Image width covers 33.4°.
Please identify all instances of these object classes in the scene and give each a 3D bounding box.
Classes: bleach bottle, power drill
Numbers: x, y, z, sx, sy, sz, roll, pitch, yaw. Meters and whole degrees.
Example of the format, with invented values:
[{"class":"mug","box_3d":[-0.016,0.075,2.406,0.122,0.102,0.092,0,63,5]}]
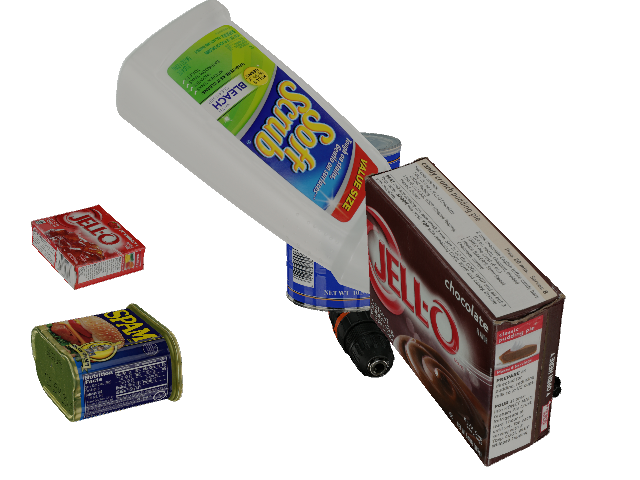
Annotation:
[{"class":"bleach bottle","box_3d":[-0.008,-0.048,0.679,0.102,0.251,0.068,-43,-16,-34]},{"class":"power drill","box_3d":[0.103,0.076,1.129,0.187,0.057,0.184,-6,28,-11]}]

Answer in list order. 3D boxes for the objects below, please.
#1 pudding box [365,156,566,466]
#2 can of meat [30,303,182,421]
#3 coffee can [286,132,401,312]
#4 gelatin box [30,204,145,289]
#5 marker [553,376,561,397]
[{"class":"pudding box","box_3d":[0.061,0.029,0.480,0.039,0.090,0.114,-22,43,-18]},{"class":"can of meat","box_3d":[-0.165,0.092,0.814,0.083,0.057,0.102,-10,20,-30]},{"class":"coffee can","box_3d":[0.019,-0.019,0.944,0.103,0.140,0.103,-1,15,0]},{"class":"gelatin box","box_3d":[-0.217,0.004,0.995,0.073,0.030,0.089,-17,40,-36]},{"class":"marker","box_3d":[0.136,0.085,0.807,0.020,0.020,0.121,0,23,-37]}]
